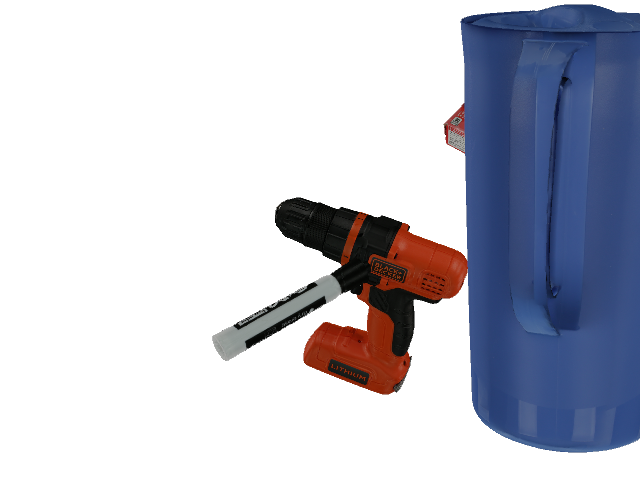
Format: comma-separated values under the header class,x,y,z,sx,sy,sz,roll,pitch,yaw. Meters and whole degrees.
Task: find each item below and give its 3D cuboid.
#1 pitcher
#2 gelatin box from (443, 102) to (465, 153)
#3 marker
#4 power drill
class,x,y,z,sx,sy,sz,roll,pitch,yaw
pitcher,0.138,-0.007,0.595,0.149,0.243,0.145,-7,17,-20
gelatin box,0.158,-0.093,0.877,0.089,0.073,0.030,32,-26,26
marker,-0.016,0.044,0.717,0.121,0.020,0.020,-28,11,-21
power drill,0.034,0.054,1.020,0.184,0.188,0.057,21,44,10
